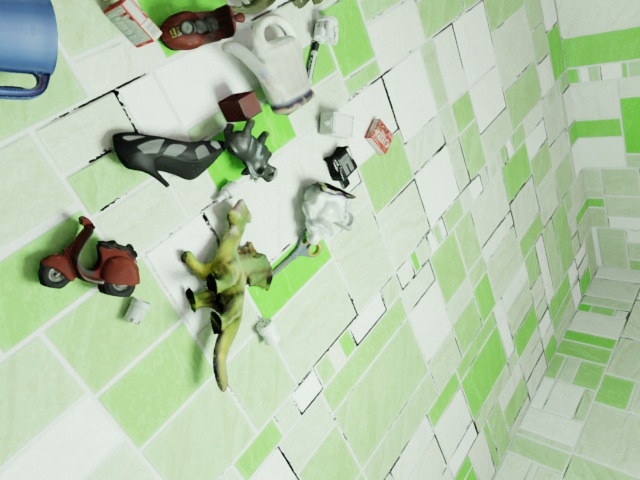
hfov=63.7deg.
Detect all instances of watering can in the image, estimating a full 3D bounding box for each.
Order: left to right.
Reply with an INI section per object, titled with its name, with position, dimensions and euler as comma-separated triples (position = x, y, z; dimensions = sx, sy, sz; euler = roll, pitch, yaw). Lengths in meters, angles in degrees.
[watering can]
position = -0.108, -0.389, 1.177
dimensions = 0.103, 0.221, 0.355
euler = -8, 26, 26

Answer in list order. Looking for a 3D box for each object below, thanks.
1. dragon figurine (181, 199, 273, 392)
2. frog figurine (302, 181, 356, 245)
[dragon figurine]
position = -0.183, 0.111, 1.187
dimensions = 0.122, 0.406, 0.245
euler = 4, 16, 37
[frog figurine]
position = 0.004, -0.069, 1.363
dimensions = 0.124, 0.158, 0.137
euler = 33, 16, 29
